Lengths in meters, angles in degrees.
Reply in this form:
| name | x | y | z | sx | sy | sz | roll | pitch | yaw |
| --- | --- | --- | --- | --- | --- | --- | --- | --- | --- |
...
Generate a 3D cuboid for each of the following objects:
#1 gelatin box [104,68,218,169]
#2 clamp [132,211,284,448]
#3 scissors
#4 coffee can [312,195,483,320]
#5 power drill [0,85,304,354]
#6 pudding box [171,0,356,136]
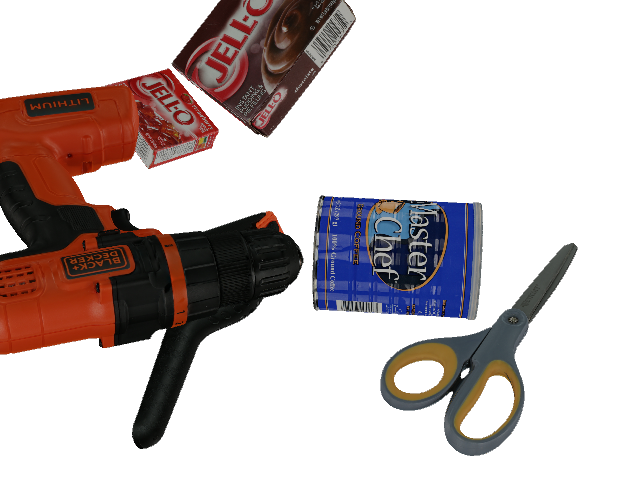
| name | x | y | z | sx | sy | sz | roll | pitch | yaw |
| --- | --- | --- | --- | --- | --- | --- | --- | --- | --- |
| gelatin box | -0.150 | -0.116 | 0.995 | 0.073 | 0.089 | 0.030 | -22 | -26 | -35 |
| clamp | -0.118 | 0.049 | 0.855 | 0.165 | 0.209 | 0.036 | 30 | -23 | 36 |
| scissors | 0.102 | 0.056 | 0.685 | 0.096 | 0.016 | 0.201 | 11 | 41 | 15 |
| coffee can | 0.068 | 0.015 | 0.934 | 0.140 | 0.103 | 0.103 | 3 | 0 | 5 |
| power drill | -0.122 | -0.019 | 0.632 | 0.184 | 0.057 | 0.188 | -9 | 42 | -21 |
| pudding box | -0.042 | -0.146 | 0.784 | 0.090 | 0.113 | 0.039 | 38 | 0 | 28 |
